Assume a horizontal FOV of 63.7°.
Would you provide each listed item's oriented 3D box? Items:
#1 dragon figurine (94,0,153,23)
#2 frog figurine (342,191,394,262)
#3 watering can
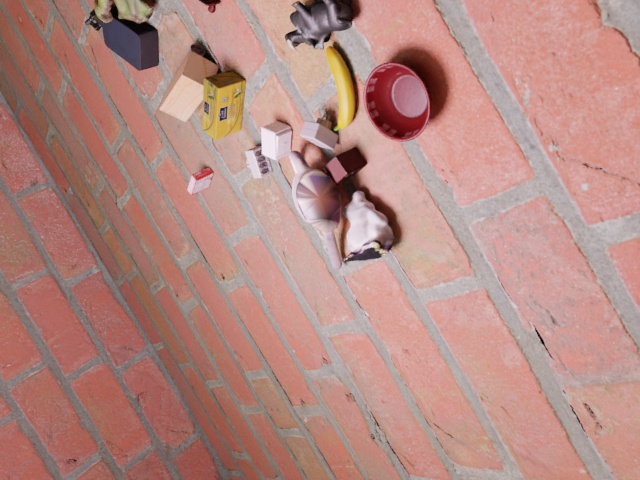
[{"bbox_3d":[-0.554,-0.759,1.495,0.408,0.124,0.239,-9,116,36],"label":"dragon figurine"},{"bbox_3d":[0.113,-0.035,1.260,0.135,0.123,0.162,126,144,-59],"label":"frog figurine"},{"bbox_3d":[0.004,-0.066,1.305,0.226,0.104,0.345,-136,22,-79],"label":"watering can"}]
